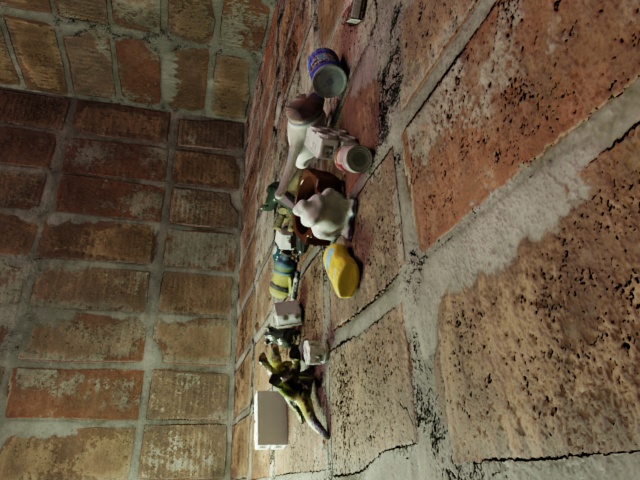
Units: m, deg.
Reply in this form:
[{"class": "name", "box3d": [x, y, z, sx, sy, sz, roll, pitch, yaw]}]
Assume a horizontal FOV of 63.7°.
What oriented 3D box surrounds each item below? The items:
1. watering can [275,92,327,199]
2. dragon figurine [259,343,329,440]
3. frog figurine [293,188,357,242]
[{"class": "watering can", "box3d": [-0.056, -0.300, 1.551, 0.219, 0.104, 0.355, 85, -154, -48]}, {"class": "dragon figurine", "box3d": [-0.070, 0.460, 1.537, 0.418, 0.123, 0.237, 55, 164, 40]}, {"class": "frog figurine", "box3d": [0.004, -0.067, 1.322, 0.125, 0.159, 0.134, -104, 24, -54]}]
